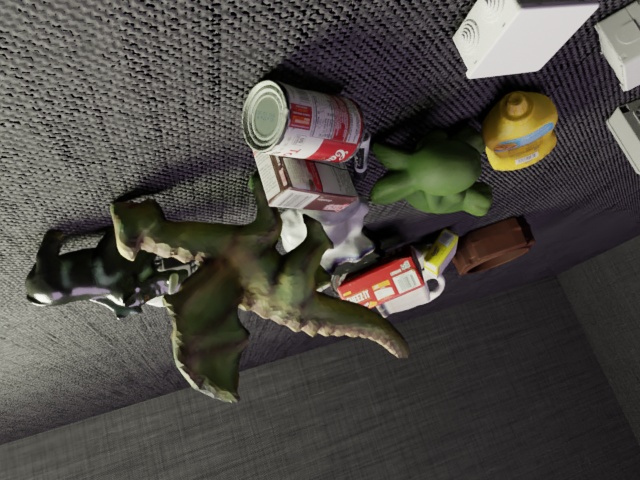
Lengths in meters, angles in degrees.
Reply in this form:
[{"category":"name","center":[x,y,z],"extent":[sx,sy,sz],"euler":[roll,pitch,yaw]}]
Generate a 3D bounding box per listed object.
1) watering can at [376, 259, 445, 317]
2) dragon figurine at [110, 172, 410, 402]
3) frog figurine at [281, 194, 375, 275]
[{"category":"watering can","center":[0.247,0.130,1.497],"extent":[0.223,0.106,0.341],"euler":[-21,149,9]},{"category":"dragon figurine","center":[-0.073,0.079,0.615],"extent":[0.247,0.409,0.120],"euler":[-50,-174,-35]},{"category":"frog figurine","center":[0.002,-0.037,0.745],"extent":[0.137,0.126,0.156],"euler":[-13,127,10]}]
